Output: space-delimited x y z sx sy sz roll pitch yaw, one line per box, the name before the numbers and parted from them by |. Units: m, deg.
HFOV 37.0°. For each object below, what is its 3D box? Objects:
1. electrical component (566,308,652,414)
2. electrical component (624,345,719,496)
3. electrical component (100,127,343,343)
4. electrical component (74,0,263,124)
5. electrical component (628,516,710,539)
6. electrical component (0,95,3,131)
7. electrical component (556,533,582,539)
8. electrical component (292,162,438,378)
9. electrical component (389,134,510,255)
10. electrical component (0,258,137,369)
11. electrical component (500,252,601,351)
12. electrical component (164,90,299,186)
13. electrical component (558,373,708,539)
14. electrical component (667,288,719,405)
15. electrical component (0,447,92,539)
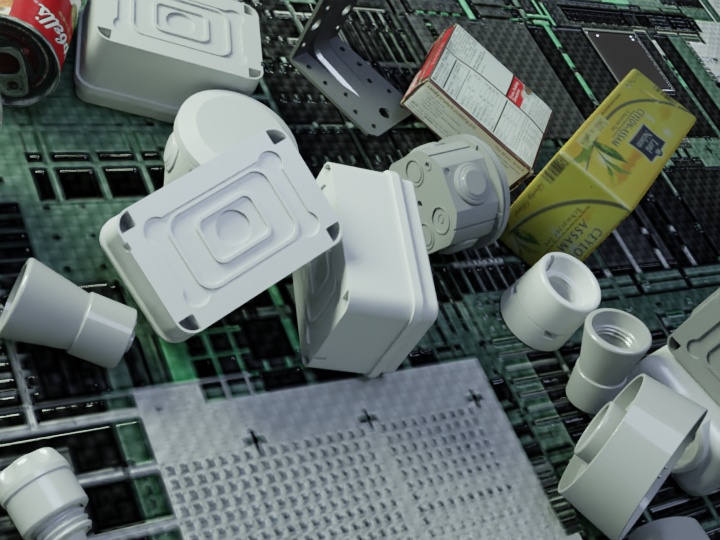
electrical component | 0.161 0.064 0.712 0.044 0.065 0.044 8 38 -6
electrical component | 0.222 0.100 0.728 0.059 0.053 0.095 -20 67 -42
electrical component | -0.078 -0.019 0.600 0.113 0.057 0.078 -34 95 -23
electrical component | -0.127 -0.143 0.708 0.113 0.057 0.078 11 49 -24
electrical component | 0.176 0.188 0.633 0.079 0.044 0.077 10 50 -25
electrical component | -0.224 -0.066 0.567 0.051 0.080 0.080 18 46 -11
electrical component | 0.060 0.199 0.537 0.150 0.061 0.089 -5 57 -35
electrical component | 0.000 0.000 0.654 0.057 0.078 0.113 9 50 -23
electrical component | 0.059 -0.050 0.734 0.051 0.080 0.080 -16 64 -35
electrical component | -0.151 0.026 0.564 0.065 0.044 0.044 24 45 -20
electrical component | 0.133 0.021 0.744 0.055 0.047 0.055 17 47 -20
electrical component | -0.083 -0.070 0.679 0.080 0.051 0.080 18 47 -20
electrical component | 0.168 0.114 0.655 0.064 0.099 0.099 36 43 7
electrical component | 0.270 0.057 0.698 0.057 0.078 0.113 -30 74 -41
electrical component | -0.141 0.115 0.499 0.035 0.035 0.061 -23 71 -42
